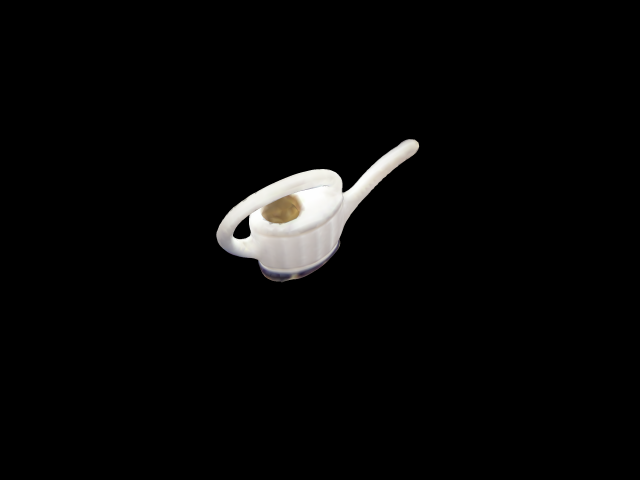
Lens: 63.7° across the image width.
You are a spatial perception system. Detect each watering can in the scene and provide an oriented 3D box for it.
[{"bbox_3d":[0.003,-0.043,0.850,0.349,0.106,0.219,-22,-30,-13],"label":"watering can"}]
